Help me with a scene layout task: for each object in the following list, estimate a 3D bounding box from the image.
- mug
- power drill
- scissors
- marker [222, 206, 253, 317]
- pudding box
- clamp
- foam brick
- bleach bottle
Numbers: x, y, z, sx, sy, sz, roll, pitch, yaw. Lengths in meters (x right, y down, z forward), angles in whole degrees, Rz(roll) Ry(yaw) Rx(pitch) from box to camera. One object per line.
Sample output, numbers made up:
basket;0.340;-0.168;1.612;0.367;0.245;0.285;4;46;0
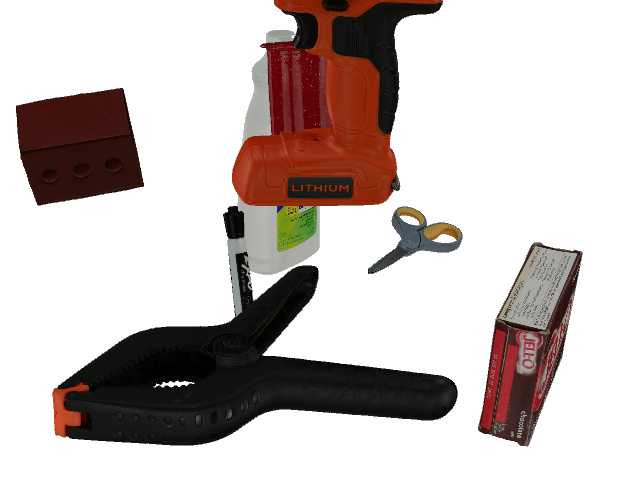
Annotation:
mug;0.010;-0.119;0.860;0.117;0.081;0.093;-10;15;-32
power drill;-0.010;-0.110;0.640;0.184;0.188;0.057;1;37;-10
scissors;0.089;-0.003;1.235;0.096;0.016;0.201;38;31;32
marker;-0.073;0.029;0.973;0.020;0.121;0.020;-5;10;1
pudding box;0.140;0.066;0.706;0.039;0.090;0.113;14;32;16
clamp;-0.050;0.068;0.608;0.209;0.036;0.165;-8;27;-22
foam brick;-0.168;-0.066;0.745;0.078;0.051;0.053;-11;-39;-7
bleach bottle;-0.047;-0.096;1.138;0.068;0.251;0.102;21;32;36
